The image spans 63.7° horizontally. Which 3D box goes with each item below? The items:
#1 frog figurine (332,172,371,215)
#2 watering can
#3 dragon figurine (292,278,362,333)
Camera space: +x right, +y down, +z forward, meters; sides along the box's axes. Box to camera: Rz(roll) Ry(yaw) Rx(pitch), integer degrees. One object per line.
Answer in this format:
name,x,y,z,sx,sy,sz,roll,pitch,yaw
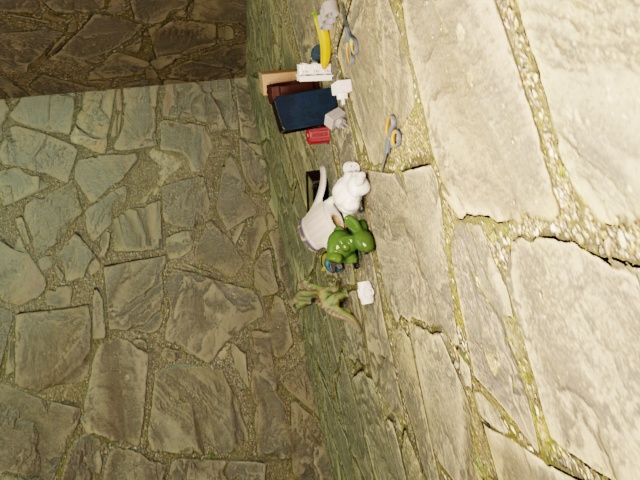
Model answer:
frog figurine,0.100,-0.157,1.664,0.158,0.123,0.139,85,-168,-78
watering can,0.006,-0.101,2.007,0.221,0.103,0.354,-36,59,28
dragon figurine,0.006,0.263,2.108,0.417,0.243,0.120,-120,29,-64
